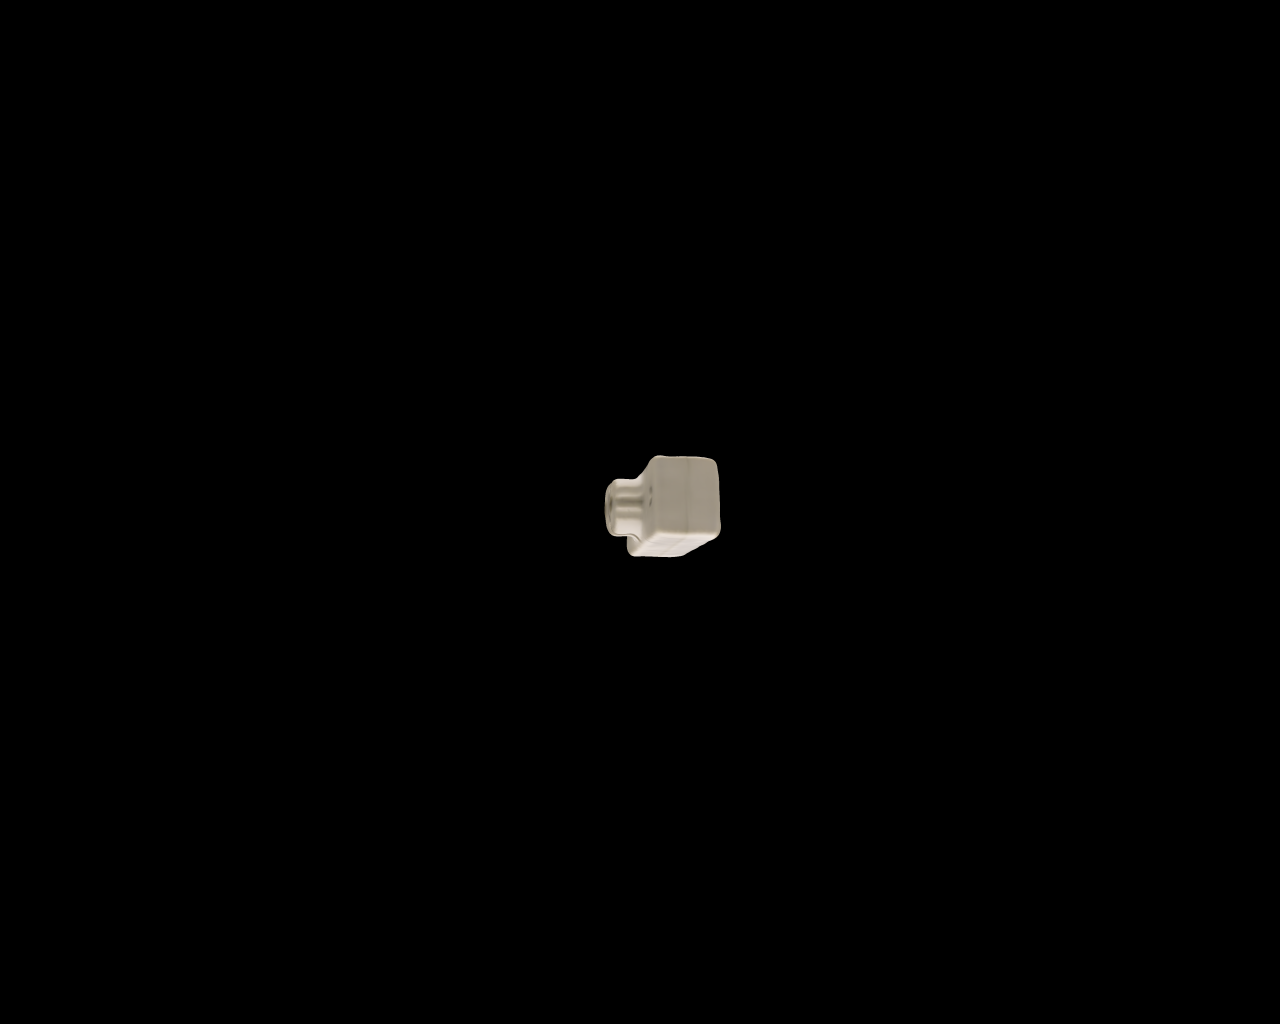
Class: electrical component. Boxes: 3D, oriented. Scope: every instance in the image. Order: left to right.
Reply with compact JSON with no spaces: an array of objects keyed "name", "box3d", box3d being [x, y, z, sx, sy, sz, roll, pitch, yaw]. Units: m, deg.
[{"name":"electrical component","box3d":[0.001,-0.003,0.650,0.076,0.047,0.083,2,-12,-11]}]
